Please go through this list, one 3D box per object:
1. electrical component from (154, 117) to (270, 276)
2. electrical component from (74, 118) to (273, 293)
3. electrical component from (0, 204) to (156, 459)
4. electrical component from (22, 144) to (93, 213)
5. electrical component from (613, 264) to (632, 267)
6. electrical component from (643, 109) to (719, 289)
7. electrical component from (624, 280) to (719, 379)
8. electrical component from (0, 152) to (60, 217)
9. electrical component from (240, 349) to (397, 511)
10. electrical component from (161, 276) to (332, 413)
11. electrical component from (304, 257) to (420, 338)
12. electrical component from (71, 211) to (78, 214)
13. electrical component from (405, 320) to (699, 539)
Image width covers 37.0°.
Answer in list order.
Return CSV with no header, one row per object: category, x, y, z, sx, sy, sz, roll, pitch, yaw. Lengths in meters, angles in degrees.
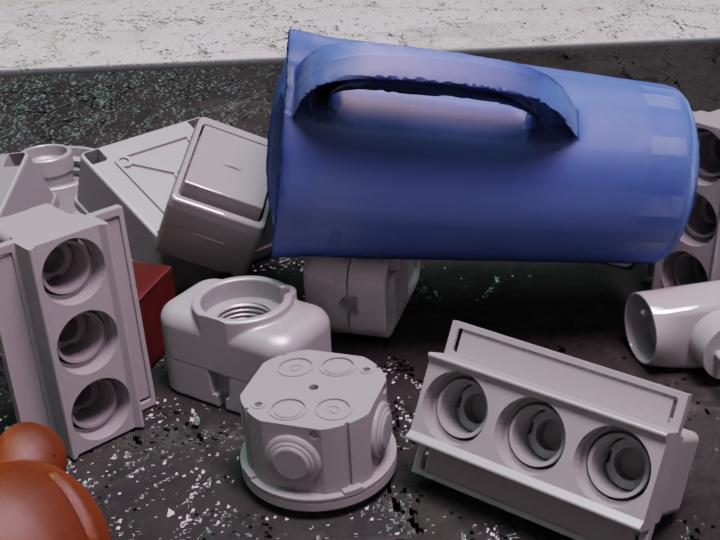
electrical component,-0.087,-0.054,0.698,0.062,0.061,0.096,19,47,-9
electrical component,-0.127,-0.047,0.764,0.109,0.056,0.109,-25,57,-38
electrical component,-0.161,0.030,0.579,0.079,0.121,0.063,-24,31,-36
electrical component,-0.242,-0.064,0.841,0.108,0.060,0.108,-2,26,1
electrical component,0.165,-0.043,0.776,0.089,0.050,0.056,14,31,30
electrical component,0.229,-0.039,0.684,0.063,0.121,0.079,-19,31,-34
electrical component,0.205,0.037,0.620,0.077,0.043,0.079,-8,27,-10
electrical component,-0.270,-0.020,0.712,0.109,0.056,0.108,-4,47,14
electrical component,-0.022,0.080,0.545,0.080,0.051,0.080,-2,27,1
electrical component,-0.065,0.042,0.617,0.095,0.059,0.054,14,31,29
electrical component,0.000,0.000,0.701,0.059,0.053,0.095,5,28,15
electrical component,-0.209,-0.025,0.785,0.065,0.044,0.044,-16,29,-35
electrical component,0.093,0.079,0.516,0.121,0.078,0.063,17,3,34
